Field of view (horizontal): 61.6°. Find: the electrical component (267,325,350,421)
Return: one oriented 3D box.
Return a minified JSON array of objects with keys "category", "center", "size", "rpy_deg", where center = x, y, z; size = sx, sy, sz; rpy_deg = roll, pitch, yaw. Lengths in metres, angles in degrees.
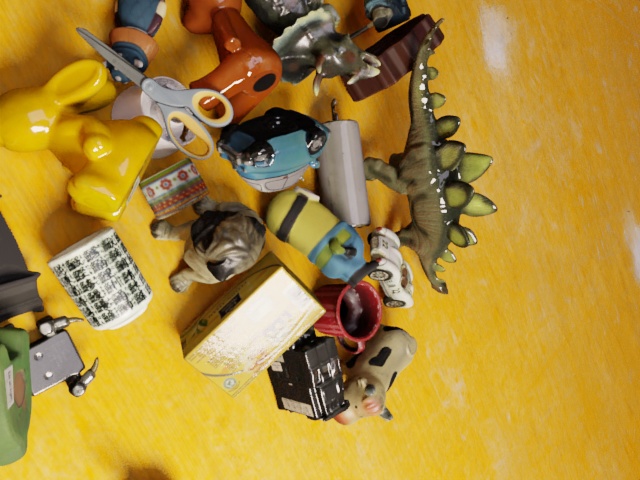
[{"category":"electrical component","center":[-0.024,0.180,0.765],"size":[0.058,0.115,0.134],"rpy_deg":[-19,99,-40]}]

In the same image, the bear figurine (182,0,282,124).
[{"category":"bear figurine","center":[-0.141,-0.275,0.730],"size":[0.196,0.132,0.120],"rpy_deg":[54,9,9]}]

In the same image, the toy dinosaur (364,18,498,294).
[{"category":"toy dinosaur","center":[0.177,-0.102,0.870],"size":[0.105,0.199,0.470],"rpy_deg":[-38,122,-37]}]

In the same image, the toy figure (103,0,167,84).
[{"category":"toy figure","center":[-0.230,-0.263,0.676],"size":[0.057,0.064,0.154],"rpy_deg":[22,71,-50]}]

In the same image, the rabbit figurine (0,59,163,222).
[{"category":"rabbit figurine","center":[-0.275,-0.119,0.595],"size":[0.173,0.122,0.162],"rpy_deg":[22,85,-12]}]

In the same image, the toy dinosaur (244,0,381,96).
[{"category":"toy dinosaur","center":[-0.066,-0.391,0.791],"size":[0.404,0.131,0.192],"rpy_deg":[52,57,-15]}]

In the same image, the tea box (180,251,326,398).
[{"category":"tea box","center":[-0.089,0.110,0.706],"size":[0.169,0.068,0.098],"rpy_deg":[-42,115,-1]}]

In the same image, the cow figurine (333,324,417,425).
[{"category":"cow figurine","center":[0.084,0.211,0.840],"size":[0.195,0.127,0.085],"rpy_deg":[-40,107,-36]}]

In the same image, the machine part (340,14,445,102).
[{"category":"machine part","center":[0.116,-0.303,0.888],"size":[0.056,0.179,0.179],"rpy_deg":[53,57,-20]}]

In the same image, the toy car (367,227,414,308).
[{"category":"toy car","center":[0.119,0.050,0.884],"size":[0.201,0.056,0.073],"rpy_deg":[58,31,-55]}]

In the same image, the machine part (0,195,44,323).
[{"category":"machine part","center":[-0.351,0.021,0.571],"size":[0.084,0.039,0.138],"rpy_deg":[-17,98,-35]}]

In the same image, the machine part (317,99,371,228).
[{"category":"machine part","center":[0.035,-0.102,0.862],"size":[0.079,0.079,0.243],"rpy_deg":[-8,90,-39]}]

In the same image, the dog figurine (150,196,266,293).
[{"category":"dog figurine","center":[-0.100,-0.003,0.674],"size":[0.172,0.191,0.121],"rpy_deg":[-38,109,-36]}]

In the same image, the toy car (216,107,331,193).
[{"category":"toy car","center":[-0.065,-0.119,0.768],"size":[0.162,0.109,0.102],"rpy_deg":[-30,138,-36]}]

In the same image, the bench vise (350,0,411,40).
[{"category":"bench vise","center":[0.068,-0.466,0.881],"size":[0.240,0.129,0.223],"rpy_deg":[41,53,-49]}]

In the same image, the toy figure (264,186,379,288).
[{"category":"toy figure","center":[-0.001,-0.004,0.786],"size":[0.180,0.082,0.089],"rpy_deg":[46,44,8]}]

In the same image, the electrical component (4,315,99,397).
[{"category":"electrical component","center":[-0.296,0.130,0.598],"size":[0.078,0.045,0.102],"rpy_deg":[-22,100,-39]}]

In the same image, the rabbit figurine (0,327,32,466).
[{"category":"rabbit figurine","center":[-0.373,0.164,0.508],"size":[0.170,0.121,0.159],"rpy_deg":[-4,100,-14]}]
